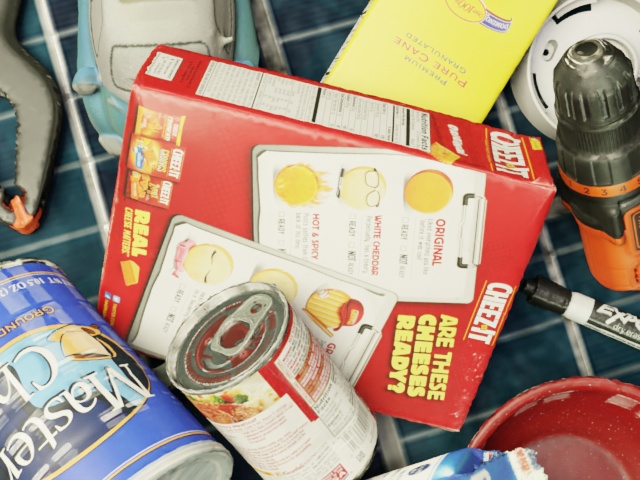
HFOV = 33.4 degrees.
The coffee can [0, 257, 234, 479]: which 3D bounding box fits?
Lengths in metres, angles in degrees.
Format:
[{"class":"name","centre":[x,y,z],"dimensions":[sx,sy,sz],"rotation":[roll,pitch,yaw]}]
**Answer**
[{"class":"coffee can","centre":[-0.126,0.092,0.521],"dimensions":[0.102,0.102,0.140],"rotation":[-44,66,-7]}]

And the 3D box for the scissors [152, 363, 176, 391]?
[{"class":"scissors","centre":[-0.108,0.108,0.592],"dimensions":[0.202,0.016,0.096],"rotation":[-13,97,16]}]

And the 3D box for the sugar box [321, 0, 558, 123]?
[{"class":"sugar box","centre":[0.055,-0.094,0.623],"dimensions":[0.093,0.048,0.176],"rotation":[30,92,-7]}]

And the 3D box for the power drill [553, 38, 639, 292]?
[{"class":"power drill","centre":[0.213,-0.076,0.596],"dimensions":[0.187,0.184,0.057],"rotation":[-35,48,-7]}]

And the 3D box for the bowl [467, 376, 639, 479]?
[{"class":"bowl","centre":[0.148,0.159,0.616],"dimensions":[0.162,0.055,0.162],"rotation":[0,84,-4]}]

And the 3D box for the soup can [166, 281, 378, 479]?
[{"class":"soup can","centre":[-0.021,0.079,0.538],"dimensions":[0.068,0.069,0.102],"rotation":[-40,125,-7]}]

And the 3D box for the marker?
[{"class":"marker","centre":[0.179,0.051,0.648],"dimensions":[0.121,0.020,0.020],"rotation":[23,83,-1]}]

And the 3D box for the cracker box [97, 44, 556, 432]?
[{"class":"cracker box","centre":[-0.004,0.001,0.578],"dimensions":[0.213,0.072,0.164],"rotation":[13,122,-3]}]

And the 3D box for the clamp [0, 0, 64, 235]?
[{"class":"clamp","centre":[-0.221,-0.099,0.627],"dimensions":[0.164,0.036,0.210],"rotation":[-17,83,-6]}]
